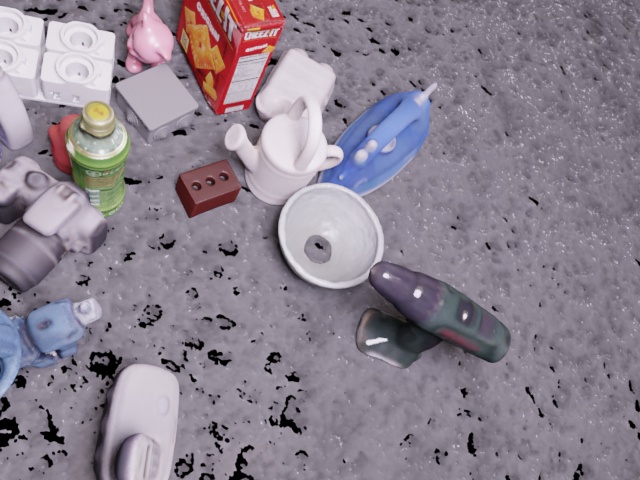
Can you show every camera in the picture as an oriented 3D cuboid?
[{"bbox_3d":[-0.360,-0.016,0.715,0.143,0.100,0.137,35,61,-5],"label":"camera"}]

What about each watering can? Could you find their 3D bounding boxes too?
[{"bbox_3d":[-0.047,-0.132,0.832,0.173,0.193,0.101,-21,78,-27],"label":"watering can"}]

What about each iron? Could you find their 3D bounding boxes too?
[{"bbox_3d":[0.095,-0.159,0.930,0.118,0.141,0.259,44,61,0],"label":"iron"}]

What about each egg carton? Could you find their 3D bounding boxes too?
[{"bbox_3d":[-0.038,-0.245,0.953,0.107,0.069,0.150,28,62,-9],"label":"egg carton"}]

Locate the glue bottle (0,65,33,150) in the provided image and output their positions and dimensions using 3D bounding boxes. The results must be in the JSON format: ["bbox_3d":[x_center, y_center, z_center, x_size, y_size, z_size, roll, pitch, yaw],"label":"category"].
[{"bbox_3d":[-0.407,-0.184,0.723,0.078,0.173,0.037,45,61,1],"label":"glue bottle"}]

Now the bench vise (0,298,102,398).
[{"bbox_3d":[-0.348,0.096,0.606,0.121,0.219,0.208,47,61,2],"label":"bench vise"}]

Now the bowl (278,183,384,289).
[{"bbox_3d":[0.008,0.003,0.868,0.168,0.074,0.167,8,67,-19],"label":"bowl"}]

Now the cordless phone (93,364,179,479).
[{"bbox_3d":[-0.199,0.208,0.640,0.094,0.184,0.147,7,67,-19],"label":"cordless phone"}]

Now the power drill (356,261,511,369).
[{"bbox_3d":[0.134,0.115,0.796,0.230,0.208,0.076,23,63,-11],"label":"power drill"}]

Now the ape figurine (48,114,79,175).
[{"bbox_3d":[-0.332,-0.137,0.780,0.078,0.092,0.076,31,61,-7],"label":"ape figurine"}]

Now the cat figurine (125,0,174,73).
[{"bbox_3d":[-0.257,-0.311,0.865,0.067,0.117,0.128,-1,70,-22],"label":"cat figurine"}]
